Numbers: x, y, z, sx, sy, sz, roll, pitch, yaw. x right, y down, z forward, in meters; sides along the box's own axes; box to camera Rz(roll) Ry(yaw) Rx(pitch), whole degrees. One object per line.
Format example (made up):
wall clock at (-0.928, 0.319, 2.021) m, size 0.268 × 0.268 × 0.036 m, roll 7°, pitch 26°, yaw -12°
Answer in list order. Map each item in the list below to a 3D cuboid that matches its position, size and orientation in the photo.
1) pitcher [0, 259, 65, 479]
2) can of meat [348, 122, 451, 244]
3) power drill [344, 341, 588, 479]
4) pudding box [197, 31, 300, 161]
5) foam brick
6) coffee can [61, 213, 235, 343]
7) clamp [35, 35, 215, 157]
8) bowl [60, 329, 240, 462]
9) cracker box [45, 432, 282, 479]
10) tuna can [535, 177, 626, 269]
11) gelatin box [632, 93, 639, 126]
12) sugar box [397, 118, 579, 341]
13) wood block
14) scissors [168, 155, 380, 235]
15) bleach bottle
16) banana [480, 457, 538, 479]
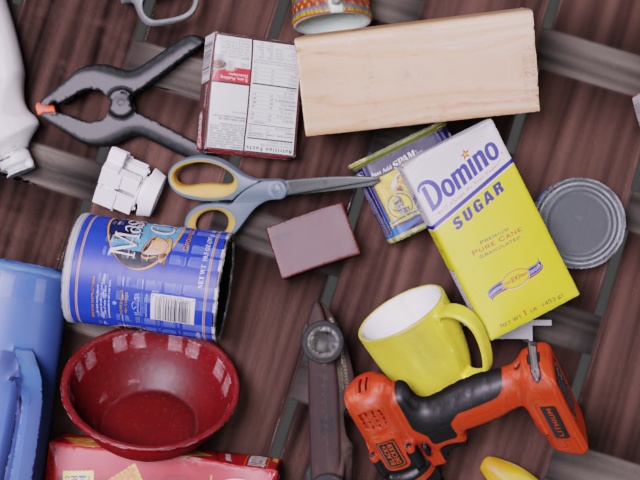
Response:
pitcher at (-0.297, 0.139, 0.969) m, size 0.149 × 0.145 × 0.243 m, roll 9°, pitch 86°, yaw 8°
can of meat at (0.090, -0.054, 1.001) m, size 0.102 × 0.057 × 0.084 m, roll -26°, pitch 90°, yaw 2°
power drill at (0.136, 0.174, 0.946) m, size 0.188 × 0.057 × 0.184 m, roll -20°, pitch 123°, yaw 17°
pudding box at (-0.065, -0.134, 1.005) m, size 0.090 × 0.039 × 0.113 m, roll 5°, pitch 91°, yaw -19°
foam brick at (-0.007, 0.001, 1.005) m, size 0.078 × 0.051 × 0.053 m, roll -18°, pitch 87°, yaw 1°
coffee can at (-0.155, 0.035, 0.984) m, size 0.140 × 0.103 × 0.103 m, roll 8°, pitch 89°, yaw 2°
clamp at (-0.181, -0.121, 1.021) m, size 0.171 × 0.039 × 0.120 m, roll -13°, pitch 87°, yaw 2°
bowl at (-0.155, 0.150, 0.978) m, size 0.162 × 0.162 × 0.055 m, roll 9°, pitch 126°, yaw 2°
cracker box at (-0.152, 0.276, 0.994) m, size 0.213 × 0.072 × 0.164 m, roll 7°, pitch 88°, yaw 2°
tuna can at (0.241, -0.015, 1.006) m, size 0.086 × 0.034 × 0.086 m, roll 0°, pitch 89°, yaw 2°
gelatin box at (0.343, -0.103, 1.006) m, size 0.073 × 0.030 × 0.089 m, roll -14°, pitch 89°, yaw 0°
sugar box at (0.149, -0.010, 0.953) m, size 0.093 × 0.048 × 0.176 m, roll -28°, pitch 96°, yaw -1°
wood block at (0.089, -0.153, 0.968) m, size 0.206 × 0.090 × 0.090 m, roll -5°, pitch 103°, yaw 8°
scissors at (-0.048, -0.031, 1.002) m, size 0.202 × 0.016 × 0.096 m, roll 11°, pitch 109°, yaw 11°
bleach bottle at (-0.326, -0.183, 1.016) m, size 0.102 × 0.068 × 0.251 m, roll -23°, pitch 90°, yaw 2°
banana at (0.215, 0.288, 0.999) m, size 0.069 × 0.037 × 0.198 m, roll -20°, pitch 88°, yaw 0°
